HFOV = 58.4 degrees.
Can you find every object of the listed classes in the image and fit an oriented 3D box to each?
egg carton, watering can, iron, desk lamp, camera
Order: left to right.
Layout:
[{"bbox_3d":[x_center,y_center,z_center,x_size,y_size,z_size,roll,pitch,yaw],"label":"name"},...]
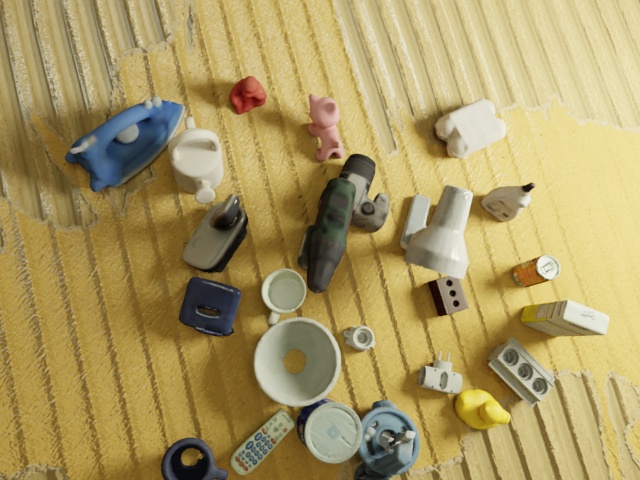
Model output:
[{"bbox_3d":[-0.374,-0.216,1.121,0.258,0.141,0.118,-42,87,-14],"label":"iron"},{"bbox_3d":[-0.235,-0.157,1.102,0.101,0.194,0.173,-34,85,-14],"label":"watering can"},{"bbox_3d":[0.084,-0.105,1.188,0.143,0.100,0.137,22,76,-3],"label":"camera"},{"bbox_3d":[0.230,-0.014,1.133,0.118,0.213,0.203,17,76,-4],"label":"desk lamp"},{"bbox_3d":[0.334,-0.248,1.274,0.150,0.069,0.107,-28,83,-13],"label":"egg carton"}]

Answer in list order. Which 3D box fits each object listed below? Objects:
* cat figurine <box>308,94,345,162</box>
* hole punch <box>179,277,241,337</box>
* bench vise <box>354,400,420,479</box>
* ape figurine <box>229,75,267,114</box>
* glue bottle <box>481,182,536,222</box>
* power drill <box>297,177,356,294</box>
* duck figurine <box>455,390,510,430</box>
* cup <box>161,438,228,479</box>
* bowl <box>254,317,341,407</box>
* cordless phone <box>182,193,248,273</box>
[{"bbox_3d":[0.016,-0.242,1.199,0.067,0.117,0.128,-17,81,-12],"label":"cat figurine"},{"bbox_3d":[-0.208,0.130,1.098,0.108,0.091,0.101,16,76,-5],"label":"hole punch"},{"bbox_3d":[0.132,0.400,1.025,0.121,0.219,0.207,-5,79,-9],"label":"bench vise"},{"bbox_3d":[-0.149,-0.313,1.202,0.078,0.092,0.076,13,76,-5],"label":"ape figurine"},{"bbox_3d":[0.403,-0.088,1.197,0.078,0.173,0.037,39,75,1],"label":"glue bottle"},{"bbox_3d":[0.010,0.004,1.098,0.075,0.208,0.230,16,76,-5],"label":"power drill"},{"bbox_3d":[0.326,0.339,1.137,0.104,0.086,0.077,23,75,-3],"label":"duck figurine"},{"bbox_3d":[-0.222,0.404,1.034,0.118,0.095,0.092,17,76,-5],"label":"cup"},{"bbox_3d":[-0.047,0.236,1.108,0.167,0.074,0.167,2,78,-8],"label":"bowl"},{"bbox_3d":[-0.198,-0.017,1.082,0.094,0.185,0.148,27,75,-2],"label":"cordless phone"}]
